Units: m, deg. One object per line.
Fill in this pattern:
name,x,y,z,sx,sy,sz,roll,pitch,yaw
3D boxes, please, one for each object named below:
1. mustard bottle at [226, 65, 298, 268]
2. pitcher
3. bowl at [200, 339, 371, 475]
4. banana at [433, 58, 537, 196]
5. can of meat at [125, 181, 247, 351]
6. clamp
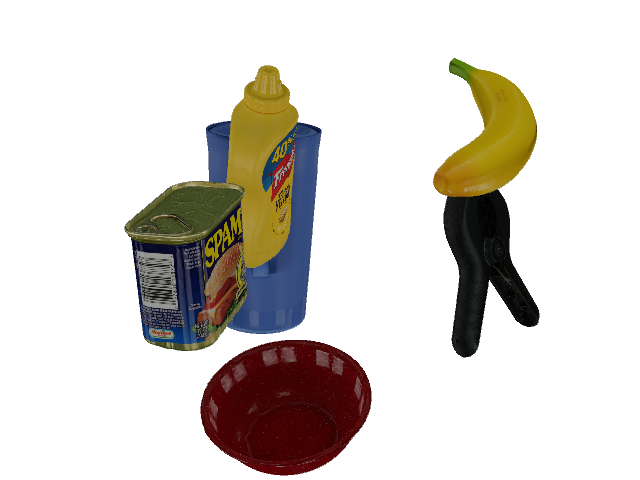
mustard bottle,-0.054,-0.074,0.994,0.058,0.192,0.096,18,39,15
pitcher,-0.068,-0.016,1.247,0.145,0.243,0.148,14,20,39
bowl,-0.030,0.168,1.011,0.162,0.055,0.162,-5,37,4
banana,0.119,-0.075,0.758,0.069,0.037,0.197,7,31,6
can of meat,-0.087,0.016,0.727,0.057,0.084,0.102,4,23,15
clamp,0.141,0.019,0.957,0.039,0.171,0.120,-12,12,39
